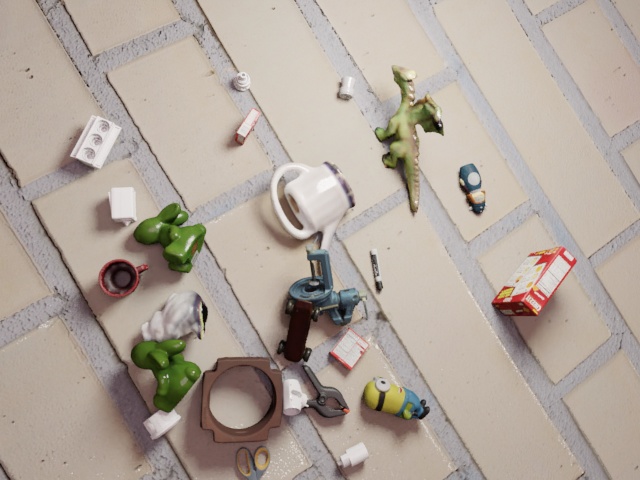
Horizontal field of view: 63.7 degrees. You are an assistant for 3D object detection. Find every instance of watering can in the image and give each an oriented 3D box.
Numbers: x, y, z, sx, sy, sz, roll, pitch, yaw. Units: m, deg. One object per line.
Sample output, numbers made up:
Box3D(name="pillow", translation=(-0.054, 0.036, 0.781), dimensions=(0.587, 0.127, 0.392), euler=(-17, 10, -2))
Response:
Box3D(name="watering can", translation=(0.004, -0.072, 1.434), dimensions=(0.226, 0.104, 0.345), euler=(-33, 102, -15))

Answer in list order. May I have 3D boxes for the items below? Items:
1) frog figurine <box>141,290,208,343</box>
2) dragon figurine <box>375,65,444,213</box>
Box3D(name="frog figurine", translation=(-0.370, 0.194, 1.294), dimensions=(0.159, 0.119, 0.141), euler=(-4, 49, -4))
Box3D(name="dragon figurine", translation=(0.270, -0.298, 1.460), dimensions=(0.123, 0.240, 0.413), euler=(-14, 82, -19))
